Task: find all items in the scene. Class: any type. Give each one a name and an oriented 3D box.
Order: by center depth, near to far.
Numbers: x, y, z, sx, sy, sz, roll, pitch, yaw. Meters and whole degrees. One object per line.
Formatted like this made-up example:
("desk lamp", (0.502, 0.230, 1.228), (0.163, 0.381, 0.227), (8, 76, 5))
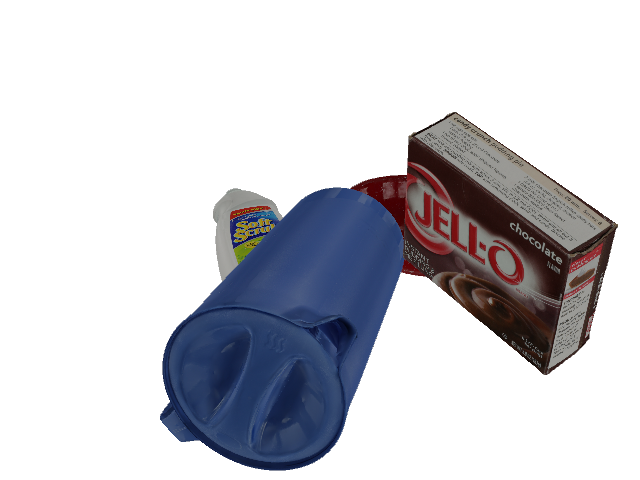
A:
("pudding box", (0.092, 0.000, 0.546), (0.039, 0.090, 0.114), (-33, 53, -25))
("pitcher", (-0.021, 0.057, 0.822), (0.149, 0.145, 0.242), (11, 28, 14))
("bowl", (0.100, -0.009, 1.019), (0.162, 0.055, 0.162), (3, 24, -1))
("bleach bottle", (-0.081, 0.004, 1.223), (0.102, 0.068, 0.251), (-7, 28, -14))
